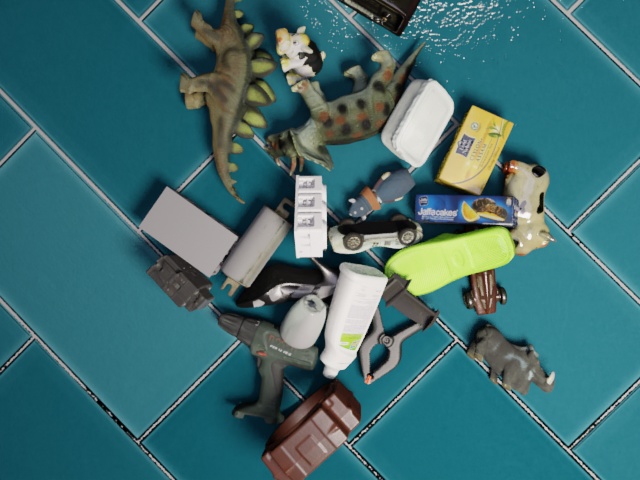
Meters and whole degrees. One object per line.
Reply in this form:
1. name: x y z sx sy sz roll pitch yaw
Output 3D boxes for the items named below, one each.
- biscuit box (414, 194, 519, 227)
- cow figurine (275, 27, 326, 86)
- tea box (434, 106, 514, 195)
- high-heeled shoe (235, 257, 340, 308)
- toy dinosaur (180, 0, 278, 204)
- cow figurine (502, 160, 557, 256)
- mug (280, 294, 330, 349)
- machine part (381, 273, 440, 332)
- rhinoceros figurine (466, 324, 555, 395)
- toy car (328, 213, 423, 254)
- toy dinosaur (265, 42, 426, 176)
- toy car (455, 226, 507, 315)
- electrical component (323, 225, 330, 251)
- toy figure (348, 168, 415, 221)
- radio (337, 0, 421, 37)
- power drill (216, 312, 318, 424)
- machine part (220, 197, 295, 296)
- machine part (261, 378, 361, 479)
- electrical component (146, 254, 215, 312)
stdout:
1. biscuit box: 0.298 -0.061 1.104 0.203 0.062 0.059 3 89 27
2. cow figurine: -0.038 -0.383 1.106 0.098 0.167 0.068 -13 84 4
3. tea box: 0.323 -0.184 1.138 0.098 0.068 0.169 23 92 2
4. high-heeled shoe: -0.051 0.117 1.169 0.249 0.086 0.145 -28 125 22
5. toy dinosaur: -0.194 -0.320 1.147 0.199 0.105 0.470 8 95 -1
6. cow figurine: 0.434 -0.063 1.127 0.127 0.085 0.194 11 89 9
7. mug: -0.020 0.161 1.117 0.109 0.107 0.081 -14 56 -34
8. machine part: 0.186 0.129 1.118 0.139 0.039 0.084 40 124 -4
9. rhinoceros figurine: 0.404 0.258 1.134 0.190 0.073 0.112 39 81 4
10. toy car: 0.117 -0.012 1.128 0.202 0.074 0.056 -5 123 -11
11. toy dinosaur: 0.071 -0.269 1.131 0.405 0.131 0.192 -21 101 -2
12. toy car: 0.344 0.059 1.144 0.089 0.053 0.202 -6 88 0
13. electrical component: -0.002 -0.004 1.174 0.094 0.021 0.063 5 90 2
14. toy figure: 0.129 -0.097 1.152 0.154 0.058 0.064 -30 82 7
15. radio: 0.097 -0.525 1.118 0.230 0.131 0.073 34 92 2
16. power drill: -0.130 0.277 1.156 0.232 0.086 0.207 13 83 0
17. machine part: -0.136 0.013 1.153 0.079 0.079 0.243 35 92 2
18. machine part: -0.016 0.380 1.082 0.201 0.201 0.087 -43 84 2
19. electrical component: -0.287 0.091 1.140 0.134 0.115 0.058 45 96 2
